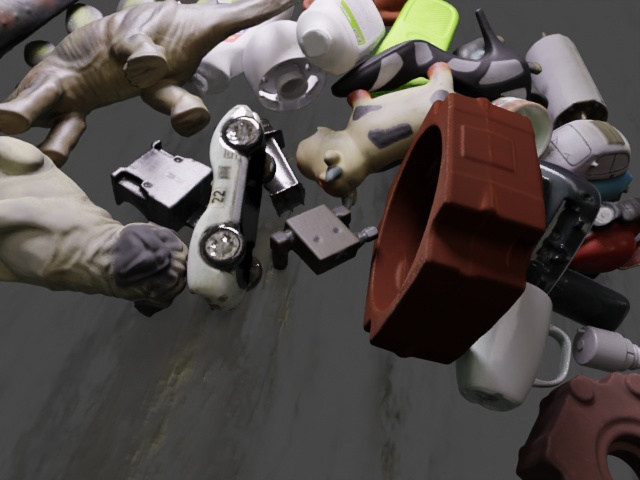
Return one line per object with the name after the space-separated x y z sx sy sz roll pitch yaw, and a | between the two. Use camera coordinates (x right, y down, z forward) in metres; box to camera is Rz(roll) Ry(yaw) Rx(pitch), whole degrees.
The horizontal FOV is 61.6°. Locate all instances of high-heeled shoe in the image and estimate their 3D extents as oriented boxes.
0.144 -0.182 0.664 0.249 0.086 0.145 -27 105 -7 | high-heeled shoe

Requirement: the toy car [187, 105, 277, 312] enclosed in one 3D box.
-0.081 -0.033 0.510 0.056 0.073 0.202 1 67 10 | toy car

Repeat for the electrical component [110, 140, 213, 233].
-0.142 -0.043 0.545 0.119 0.047 0.075 31 52 13 | electrical component

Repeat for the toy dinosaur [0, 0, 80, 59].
-0.408 -0.211 0.529 0.405 0.131 0.192 -10 78 -13 | toy dinosaur

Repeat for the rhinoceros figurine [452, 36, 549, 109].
0.257 -0.217 0.767 0.112 0.073 0.190 -17 58 -27 | rhinoceros figurine

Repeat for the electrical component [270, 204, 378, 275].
-0.002 -0.001 0.547 0.102 0.045 0.078 -31 62 -33 | electrical component

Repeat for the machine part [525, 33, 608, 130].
0.364 -0.227 0.801 0.079 0.079 0.243 7 51 -9 | machine part

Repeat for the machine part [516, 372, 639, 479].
0.259 0.199 0.449 0.179 0.056 0.179 7 53 -9 | machine part

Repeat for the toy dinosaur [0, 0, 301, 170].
-0.194 -0.205 0.589 0.472 0.105 0.199 -18 54 -7 | toy dinosaur

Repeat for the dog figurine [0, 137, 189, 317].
-0.218 -0.017 0.486 0.190 0.121 0.172 8 52 -26 | dog figurine

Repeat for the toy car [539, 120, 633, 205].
0.329 -0.097 0.672 0.162 0.102 0.109 -7 55 -17 | toy car

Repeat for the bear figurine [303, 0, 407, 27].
0.078 -0.377 0.816 0.120 0.132 0.196 47 49 9 | bear figurine

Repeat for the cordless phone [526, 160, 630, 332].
0.249 0.013 0.542 0.184 0.146 0.089 25 16 -3 | cordless phone

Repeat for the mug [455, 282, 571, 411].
0.174 0.104 0.495 0.109 0.080 0.107 27 61 -4 | mug

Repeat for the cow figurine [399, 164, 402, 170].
0.179 -0.058 0.624 0.167 0.068 0.098 39 62 21 | cow figurine

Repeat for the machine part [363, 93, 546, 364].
0.112 -0.008 0.481 0.087 0.201 0.201 17 50 -6 | machine part

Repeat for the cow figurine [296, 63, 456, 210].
0.067 -0.109 0.600 0.195 0.085 0.127 -15 50 13 | cow figurine

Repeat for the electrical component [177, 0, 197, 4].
-0.186 -0.289 0.719 0.021 0.063 0.094 40 37 -7 | electrical component

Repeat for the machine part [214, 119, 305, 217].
-0.062 -0.088 0.608 0.084 0.039 0.139 -12 55 -29 | machine part

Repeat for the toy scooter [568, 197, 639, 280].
0.348 -0.018 0.593 0.184 0.135 0.075 -7 56 -18 | toy scooter
